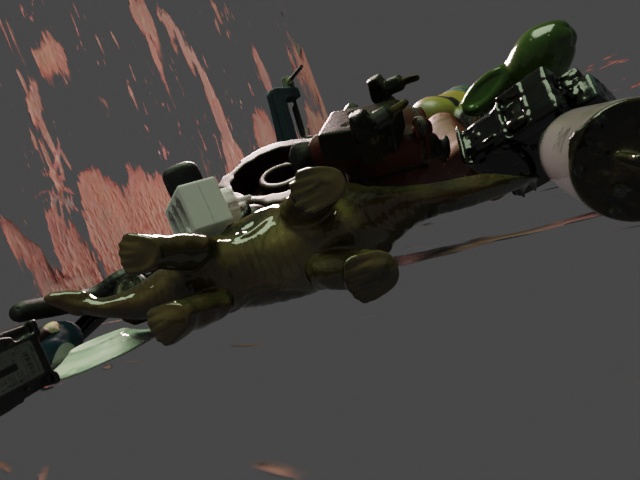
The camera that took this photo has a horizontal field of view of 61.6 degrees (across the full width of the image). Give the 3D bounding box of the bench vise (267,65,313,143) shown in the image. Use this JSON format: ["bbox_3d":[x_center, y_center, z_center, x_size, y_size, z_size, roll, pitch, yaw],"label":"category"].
[{"bbox_3d":[-0.043,-0.150,0.878,0.223,0.240,0.129,-14,-1,-33],"label":"bench vise"}]

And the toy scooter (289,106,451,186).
[{"bbox_3d":[0.072,-0.089,0.535,0.135,0.075,0.184,-14,-6,41],"label":"toy scooter"}]

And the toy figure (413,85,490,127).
[{"bbox_3d":[0.193,-0.179,0.782,0.089,0.082,0.180,8,29,30],"label":"toy figure"}]

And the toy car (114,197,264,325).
[{"bbox_3d":[-0.133,0.034,0.599,0.202,0.053,0.089,-37,-31,-5],"label":"toy car"}]

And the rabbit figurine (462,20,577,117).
[{"bbox_3d":[0.266,-0.174,0.654,0.121,0.170,0.159,-21,23,-34],"label":"rabbit figurine"}]

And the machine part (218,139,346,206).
[{"bbox_3d":[-0.044,-0.072,0.700,0.179,0.055,0.179,-13,34,9],"label":"machine part"}]

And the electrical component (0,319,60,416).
[{"bbox_3d":[-0.319,0.131,0.508,0.048,0.074,0.119,-19,2,25],"label":"electrical component"}]

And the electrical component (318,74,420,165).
[{"bbox_3d":[0.039,-0.098,0.430,0.078,0.045,0.102,0,35,25],"label":"electrical component"}]

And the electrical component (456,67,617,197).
[{"bbox_3d":[0.223,-0.107,0.538,0.115,0.058,0.134,18,-36,-35],"label":"electrical component"}]

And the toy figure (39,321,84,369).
[{"bbox_3d":[-0.335,0.133,0.615,0.058,0.064,0.154,-7,6,11],"label":"toy figure"}]

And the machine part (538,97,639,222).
[{"bbox_3d":[0.209,-0.063,0.394,0.079,0.079,0.243,-19,6,20],"label":"machine part"}]

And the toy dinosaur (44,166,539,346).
[{"bbox_3d":[-0.001,-0.001,0.478,0.472,0.105,0.198,-13,1,-2],"label":"toy dinosaur"}]

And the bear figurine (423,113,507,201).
[{"bbox_3d":[0.123,-0.064,0.688,0.120,0.132,0.196,27,-63,-37],"label":"bear figurine"}]

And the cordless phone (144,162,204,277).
[{"bbox_3d":[-0.183,0.004,0.687,0.147,0.184,0.089,-20,9,10],"label":"cordless phone"}]
